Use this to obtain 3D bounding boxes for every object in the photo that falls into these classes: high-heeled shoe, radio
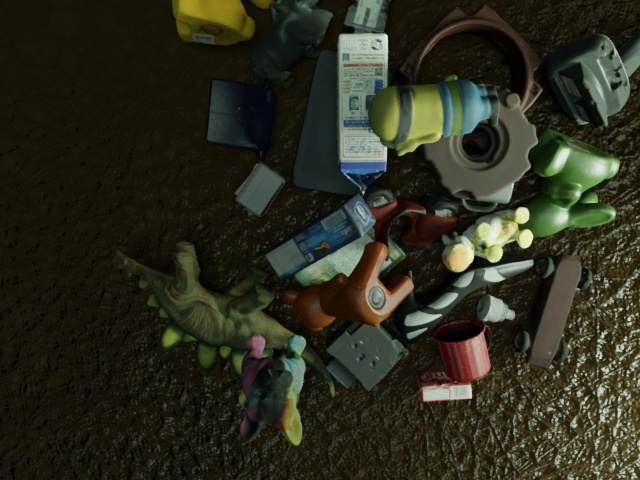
[{"bbox_3d":[0.252,0.106,0.943,0.249,0.086,0.145,-7,106,6],"label":"high-heeled shoe"},{"bbox_3d":[0.036,-0.191,0.912,0.131,0.073,0.229,13,101,1],"label":"radio"}]

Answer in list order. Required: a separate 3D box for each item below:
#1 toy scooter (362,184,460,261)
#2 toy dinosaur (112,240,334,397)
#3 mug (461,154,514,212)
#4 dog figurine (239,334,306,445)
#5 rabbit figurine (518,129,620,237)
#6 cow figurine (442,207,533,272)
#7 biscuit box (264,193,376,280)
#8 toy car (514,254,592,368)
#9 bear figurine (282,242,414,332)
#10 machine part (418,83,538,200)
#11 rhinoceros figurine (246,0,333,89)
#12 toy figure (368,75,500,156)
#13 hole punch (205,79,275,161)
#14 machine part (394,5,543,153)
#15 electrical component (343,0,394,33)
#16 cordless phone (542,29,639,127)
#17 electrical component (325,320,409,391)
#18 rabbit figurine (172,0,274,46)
[{"bbox_3d":[0.145,-0.018,0.919,0.184,0.075,0.135,7,107,-15],"label":"toy scooter"},{"bbox_3d":[-0.159,0.142,0.965,0.471,0.105,0.198,25,107,-5],"label":"toy dinosaur"},{"bbox_3d":[0.266,-0.098,0.913,0.107,0.081,0.109,6,135,8],"label":"mug"},{"bbox_3d":[-0.079,0.256,0.853,0.108,0.219,0.191,8,114,-6],"label":"dog figurine"},{"bbox_3d":[0.403,-0.080,0.899,0.159,0.121,0.170,17,118,-6],"label":"rabbit figurine"},{"bbox_3d":[0.259,0.000,0.891,0.167,0.098,0.068,-22,100,-17],"label":"cow figurine"},{"bbox_3d":[-0.002,-0.003,0.904,0.203,0.063,0.059,-30,96,37],"label":"biscuit box"},{"bbox_3d":[0.405,0.123,0.944,0.089,0.053,0.202,13,96,-9],"label":"toy car"},{"bbox_3d":[0.040,0.093,0.920,0.120,0.196,0.132,50,56,-19],"label":"bear figurine"},{"bbox_3d":[0.240,-0.149,0.825,0.179,0.056,0.179,1,100,4],"label":"machine part"},{"bbox_3d":[-0.044,-0.345,0.894,0.112,0.073,0.190,38,97,2],"label":"rhinoceros figurine"},{"bbox_3d":[0.158,-0.183,0.754,0.180,0.082,0.089,-9,128,7],"label":"toy figure"},{"bbox_3d":[-0.137,-0.211,0.913,0.116,0.092,0.142,6,96,-1],"label":"hole punch"},{"bbox_3d":[0.240,-0.258,0.880,0.201,0.087,0.201,43,101,-4],"label":"machine part"},{"bbox_3d":[0.077,-0.359,0.893,0.075,0.048,0.119,12,100,2],"label":"electrical component"},{"bbox_3d":[0.457,-0.285,0.848,0.184,0.089,0.146,-48,124,0],"label":"cordless phone"},{"bbox_3d":[0.076,0.203,0.977,0.115,0.058,0.134,44,99,-1],"label":"electrical component"},{"bbox_3d":[-0.157,-0.416,0.872,0.162,0.122,0.173,1,80,1],"label":"rabbit figurine"}]
